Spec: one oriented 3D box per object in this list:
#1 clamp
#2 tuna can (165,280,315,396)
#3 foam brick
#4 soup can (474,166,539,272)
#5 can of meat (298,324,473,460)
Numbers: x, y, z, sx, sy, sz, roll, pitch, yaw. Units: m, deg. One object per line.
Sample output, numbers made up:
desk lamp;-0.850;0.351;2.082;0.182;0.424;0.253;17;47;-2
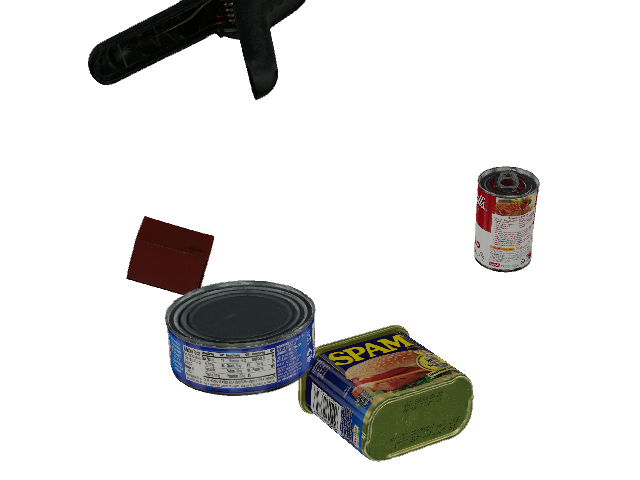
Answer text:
clamp;-0.049;-0.139;0.656;0.120;0.039;0.171;20;51;24
tuna can;-0.045;0.055;0.614;0.086;0.034;0.086;-2;21;1
foam brick;-0.156;0.018;1.112;0.078;0.051;0.053;17;28;-4
soup can;0.210;-0.024;1.211;0.068;0.102;0.068;-2;33;1
can of meat;0.048;0.111;0.778;0.101;0.057;0.084;-12;27;-31
